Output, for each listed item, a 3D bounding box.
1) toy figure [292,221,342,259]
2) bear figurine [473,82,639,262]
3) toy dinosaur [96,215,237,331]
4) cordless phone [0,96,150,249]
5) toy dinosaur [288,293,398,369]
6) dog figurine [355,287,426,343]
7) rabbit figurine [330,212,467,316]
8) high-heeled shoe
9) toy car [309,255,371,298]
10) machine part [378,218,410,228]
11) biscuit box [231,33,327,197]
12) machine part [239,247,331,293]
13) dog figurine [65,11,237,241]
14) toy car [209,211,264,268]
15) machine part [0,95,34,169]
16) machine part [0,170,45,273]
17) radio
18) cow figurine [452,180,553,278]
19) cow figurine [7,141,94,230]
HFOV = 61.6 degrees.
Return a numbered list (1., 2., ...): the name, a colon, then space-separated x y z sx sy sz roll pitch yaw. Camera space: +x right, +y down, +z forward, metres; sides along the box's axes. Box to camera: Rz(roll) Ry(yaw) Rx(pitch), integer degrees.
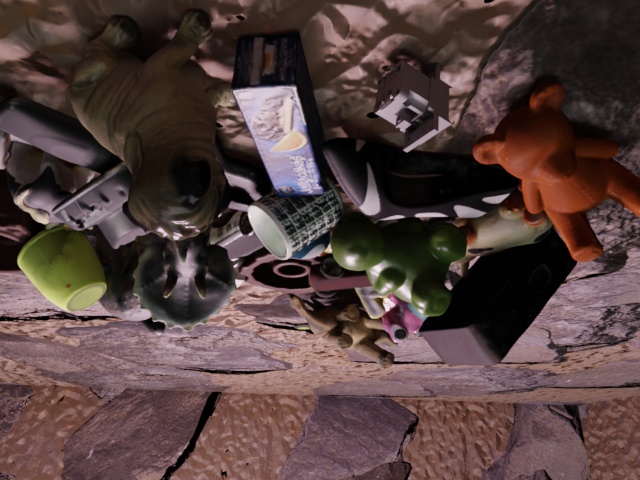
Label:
1. toy figure: -0.003 -0.003 0.778 0.064 0.057 0.154 -6 178 41
2. bear figurine: 0.267 -0.072 0.581 0.120 0.132 0.195 -42 143 22
3. toy dinosaur: -0.258 0.050 0.779 0.405 0.192 0.131 -22 146 39
4. cordless phone: -0.256 -0.071 0.559 0.147 0.089 0.184 -19 147 37
5. toy dinosaur: 0.075 0.191 1.159 0.199 0.105 0.470 15 167 45
6. dog figurine: 0.152 0.107 1.013 0.108 0.191 0.219 -41 175 7
7. rabbit figurine: 0.082 0.008 0.706 0.170 0.121 0.159 20 -176 -33
8. high-heeled shoe: 0.125 -0.077 0.622 0.145 0.086 0.248 -19 156 34
9. toy car: 0.082 0.049 0.848 0.202 0.053 0.089 -5 150 -9
10. machine part: 0.115 -0.008 0.832 0.084 0.039 0.139 12 157 -7
11. biscuit box: -0.034 -0.116 0.554 0.059 0.063 0.202 -2 156 8
12. machine part: -0.047 0.036 0.911 0.179 0.056 0.179 0 155 0
13. dog figurine: -0.156 -0.083 0.450 0.172 0.190 0.121 -12 142 22
14. toy car: -0.119 -0.006 0.814 0.073 0.056 0.202 15 149 -42
15. machine part: -0.394 -0.124 0.522 0.243 0.079 0.079 11 154 -27
16. machine part: -0.473 -0.023 0.745 0.201 0.087 0.201 0 158 0
17. radio: 0.261 0.078 0.783 0.073 0.229 0.131 49 157 -8
18. cow figurine: 0.233 -0.012 0.768 0.195 0.085 0.127 -20 149 30
19. cow figurine: -0.321 -0.052 0.663 0.068 0.098 0.167 -5 157 -2
